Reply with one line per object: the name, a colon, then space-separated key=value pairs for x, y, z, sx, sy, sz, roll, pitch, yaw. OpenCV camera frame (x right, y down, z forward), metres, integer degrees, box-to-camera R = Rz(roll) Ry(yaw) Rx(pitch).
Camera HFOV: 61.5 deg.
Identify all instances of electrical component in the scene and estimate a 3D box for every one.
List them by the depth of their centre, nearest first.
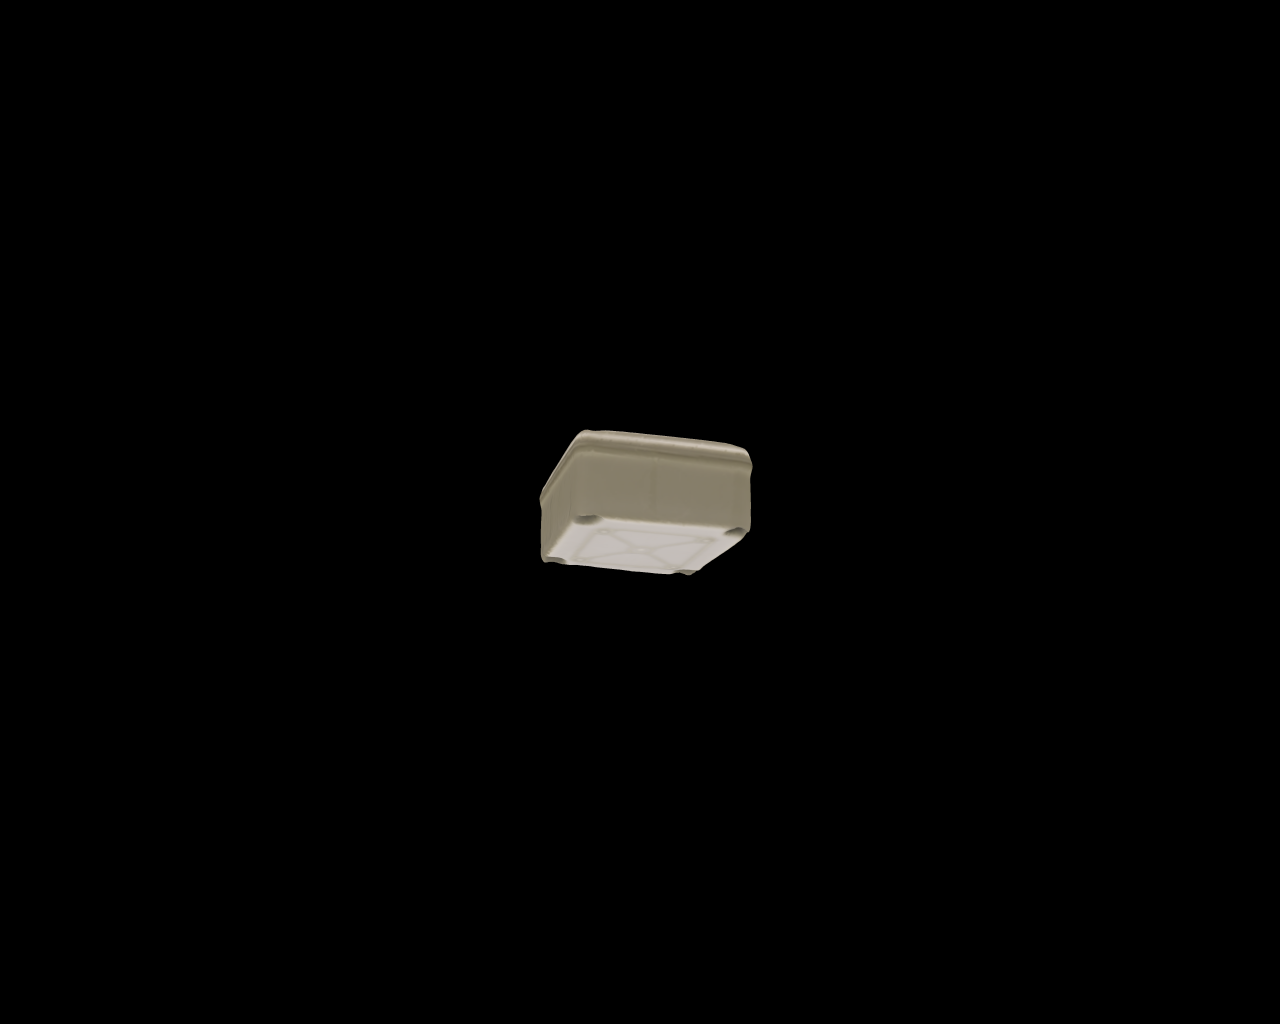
electrical component: x=0.001 y=-0.003 z=0.650 sx=0.109 sy=0.056 sz=0.108 roll=6 pitch=-19 yaw=-16
